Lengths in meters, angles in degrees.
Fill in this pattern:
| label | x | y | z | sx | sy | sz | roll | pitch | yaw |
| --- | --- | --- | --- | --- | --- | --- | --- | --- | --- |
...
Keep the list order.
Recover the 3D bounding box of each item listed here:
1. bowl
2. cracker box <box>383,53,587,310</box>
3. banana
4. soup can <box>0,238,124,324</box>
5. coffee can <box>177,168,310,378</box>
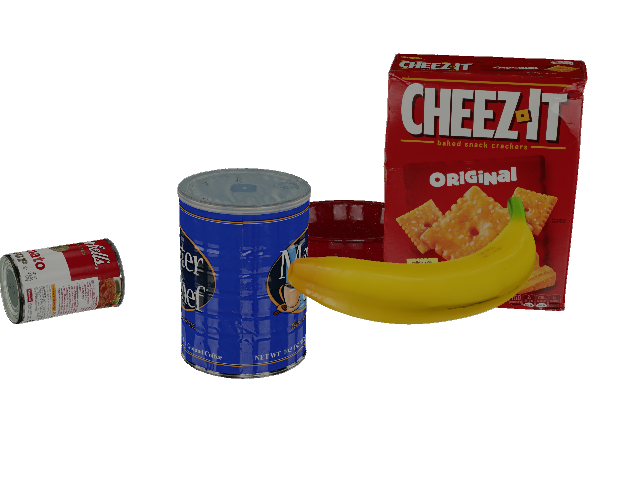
| label | x | y | z | sx | sy | sz | roll | pitch | yaw |
| --- | --- | --- | --- | --- | --- | --- | --- | --- | --- |
| bowl | 0.028 | 0.002 | 1.108 | 0.162 | 0.055 | 0.162 | -1 | 16 | 0 |
| cracker box | 0.139 | -0.048 | 0.929 | 0.164 | 0.214 | 0.072 | 4 | 23 | 9 |
| banana | 0.073 | 0.022 | 0.675 | 0.197 | 0.037 | 0.070 | -14 | 48 | -34 |
| soup can | -0.247 | 0.039 | 1.017 | 0.102 | 0.068 | 0.069 | -10 | 5 | -31 |
| coffee can | -0.060 | 0.024 | 0.843 | 0.103 | 0.140 | 0.103 | 1 | 19 | -1 |
